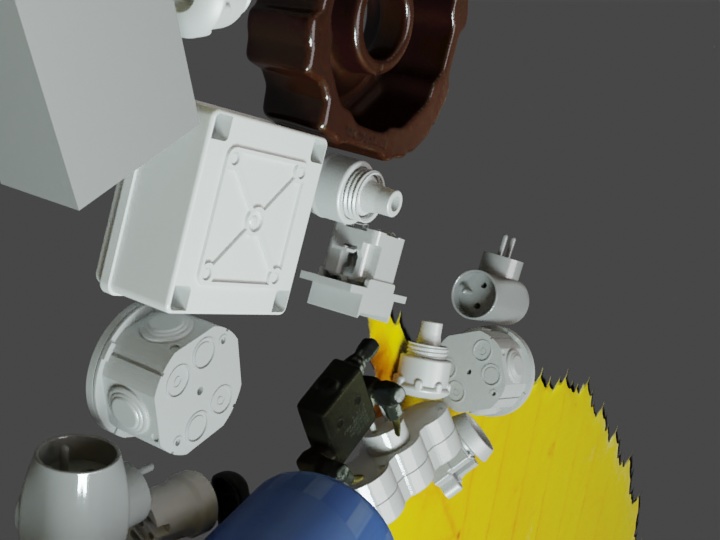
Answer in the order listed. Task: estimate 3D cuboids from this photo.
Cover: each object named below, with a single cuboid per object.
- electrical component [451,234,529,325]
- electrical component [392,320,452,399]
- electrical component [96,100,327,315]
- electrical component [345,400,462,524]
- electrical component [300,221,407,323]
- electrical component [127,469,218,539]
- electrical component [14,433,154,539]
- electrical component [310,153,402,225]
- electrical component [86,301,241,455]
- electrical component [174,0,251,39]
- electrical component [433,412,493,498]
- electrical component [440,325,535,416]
[{"bbox_3d":[0.121,0.007,0.950,0.077,0.044,0.079,12,95,-60],"label":"electrical component"},{"bbox_3d":[0.054,0.072,0.877,0.048,0.048,0.062,9,90,-60],"label":"electrical component"},{"bbox_3d":[-0.078,-0.033,0.587,0.109,0.056,0.108,5,101,-59],"label":"electrical component"},{"bbox_3d":[0.023,0.139,0.856,0.138,0.052,0.073,-36,110,-45],"label":"electrical component"},{"bbox_3d":[0.000,0.000,0.749,0.081,0.042,0.063,15,91,-60],"label":"electrical component"},{"bbox_3d":[-0.114,0.144,0.642,0.046,0.040,0.040,-12,116,-51],"label":"electrical component"},{"bbox_3d":[-0.141,0.127,0.582,0.079,0.044,0.077,-18,121,-55],"label":"electrical component"},{"bbox_3d":[-0.003,-0.050,0.697,0.043,0.062,0.043,-35,134,-46],"label":"electrical component"},{"bbox_3d":[-0.107,0.059,0.594,0.080,0.051,0.080,-35,134,-47],"label":"electrical component"},{"bbox_3d":[-0.075,-0.144,0.547,0.062,0.048,0.048,-31,132,-58],"label":"electrical component"},{"bbox_3d":[0.083,0.158,0.946,0.055,0.066,0.048,-38,149,8],"label":"electrical component"},{"bbox_3d":[0.107,0.088,0.938,0.051,0.080,0.080,6,101,-55],"label":"electrical component"}]
